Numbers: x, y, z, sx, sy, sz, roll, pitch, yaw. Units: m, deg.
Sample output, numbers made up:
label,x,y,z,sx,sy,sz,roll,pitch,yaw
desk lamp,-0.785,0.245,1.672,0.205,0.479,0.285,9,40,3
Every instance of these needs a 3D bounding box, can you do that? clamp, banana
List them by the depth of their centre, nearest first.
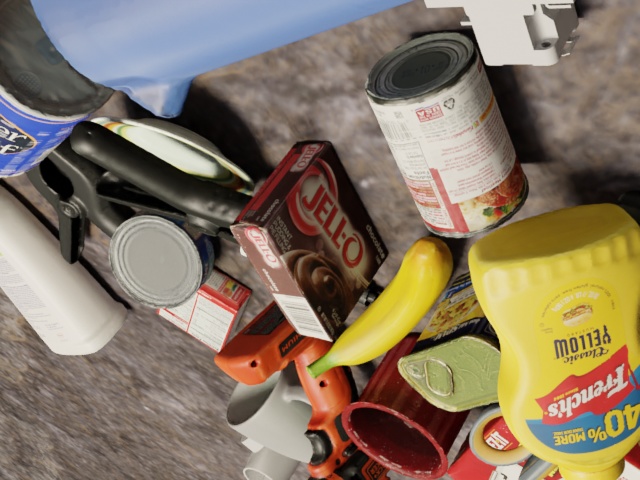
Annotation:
label,x,y,z,sx,sy,sz,roll,pitch,yaw
banana,0.056,0.048,0.780,0.037,0.069,0.198,47,140,11
clamp,-0.088,-0.028,0.800,0.210,0.036,0.164,21,170,6
clamp,-0.201,-0.032,0.941,0.120,0.039,0.171,6,139,20

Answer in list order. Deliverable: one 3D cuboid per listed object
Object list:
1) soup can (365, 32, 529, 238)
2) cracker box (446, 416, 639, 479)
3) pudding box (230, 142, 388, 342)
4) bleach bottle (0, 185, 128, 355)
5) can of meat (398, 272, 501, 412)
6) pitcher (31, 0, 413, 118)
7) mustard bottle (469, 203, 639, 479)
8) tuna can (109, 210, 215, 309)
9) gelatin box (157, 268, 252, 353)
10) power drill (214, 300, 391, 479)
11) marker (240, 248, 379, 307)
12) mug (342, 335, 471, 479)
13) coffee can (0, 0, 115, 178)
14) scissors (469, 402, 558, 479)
label,x,y,z,sx,sy,sz,roll,pitch,yaw
soup can,0.075,-0.061,0.623,0.069,0.068,0.102,4,135,39
cracker box,0.224,0.182,0.793,0.214,0.072,0.164,34,146,5
pudding box,-0.005,0.001,0.754,0.039,0.090,0.113,6,137,39
bleach bottle,-0.303,0.005,1.058,0.103,0.068,0.250,-7,126,45
can of meat,0.113,0.063,0.730,0.057,0.083,0.102,43,147,-12
pitcher,-0.033,-0.170,0.544,0.243,0.145,0.149,-6,141,41
mustard bottle,0.153,0.078,0.640,0.058,0.096,0.191,-111,5,-65
tuna can,-0.133,0.013,0.906,0.086,0.033,0.086,7,114,16
gelatin box,-0.107,0.057,0.973,0.073,0.030,0.089,31,146,5
power drill,-0.011,0.151,0.882,0.057,0.184,0.187,-5,121,46
marker,-0.008,0.024,0.852,0.121,0.020,0.020,22,145,20
mug,0.080,0.139,0.859,0.093,0.081,0.117,10,139,34
coffee can,-0.221,-0.115,0.792,0.102,0.102,0.141,45,146,-14
scissors,0.169,0.097,0.695,0.096,0.016,0.202,28,115,7
